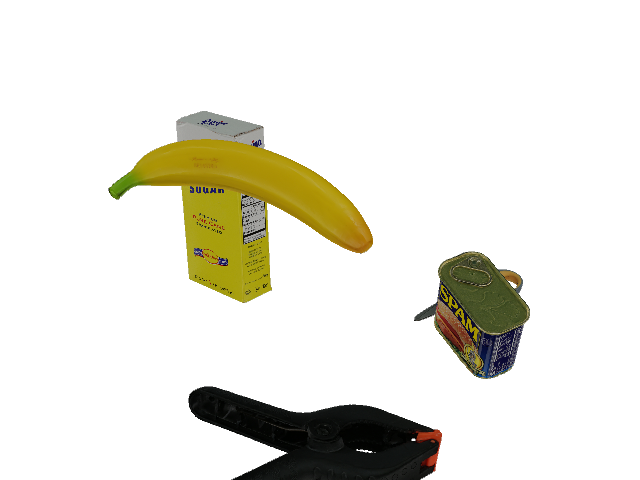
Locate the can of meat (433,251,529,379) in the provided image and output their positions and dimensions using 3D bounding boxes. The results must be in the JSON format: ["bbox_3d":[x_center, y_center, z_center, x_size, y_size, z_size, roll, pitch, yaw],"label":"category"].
[{"bbox_3d":[0.157,0.077,1.067,0.057,0.084,0.102,-21,52,-19],"label":"can of meat"}]

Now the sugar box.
[{"bbox_3d":[-0.097,-0.034,1.068,0.093,0.176,0.048,19,33,42],"label":"sugar box"}]

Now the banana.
[{"bbox_3d":[-0.053,-0.039,0.795,0.198,0.069,0.037,11,-22,6],"label":"banana"}]

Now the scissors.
[{"bbox_3d":[0.162,0.053,1.292,0.201,0.016,0.096,-8,39,-37],"label":"scissors"}]

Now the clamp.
[{"bbox_3d":[-0.005,0.142,0.688,0.171,0.039,0.120,4,35,-2],"label":"clamp"}]
